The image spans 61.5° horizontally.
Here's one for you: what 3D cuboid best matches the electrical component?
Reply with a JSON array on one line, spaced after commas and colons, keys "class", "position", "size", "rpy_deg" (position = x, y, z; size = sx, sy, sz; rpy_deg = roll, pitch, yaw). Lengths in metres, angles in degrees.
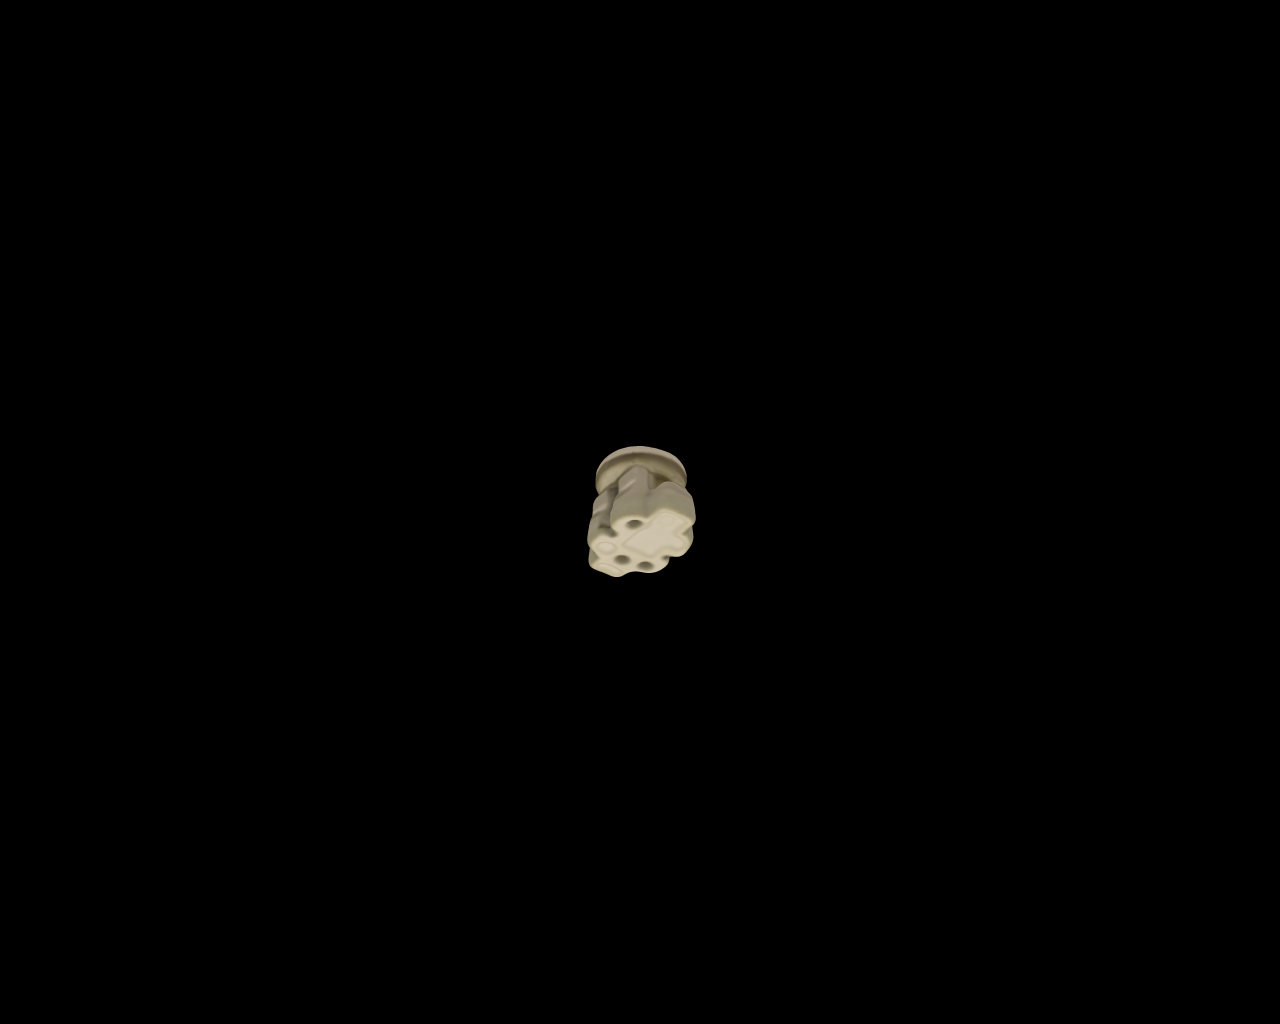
[{"class": "electrical component", "position": [0.001, -0.003, 0.650], "size": [0.058, 0.057, 0.078], "rpy_deg": [25, -44, -28]}]
